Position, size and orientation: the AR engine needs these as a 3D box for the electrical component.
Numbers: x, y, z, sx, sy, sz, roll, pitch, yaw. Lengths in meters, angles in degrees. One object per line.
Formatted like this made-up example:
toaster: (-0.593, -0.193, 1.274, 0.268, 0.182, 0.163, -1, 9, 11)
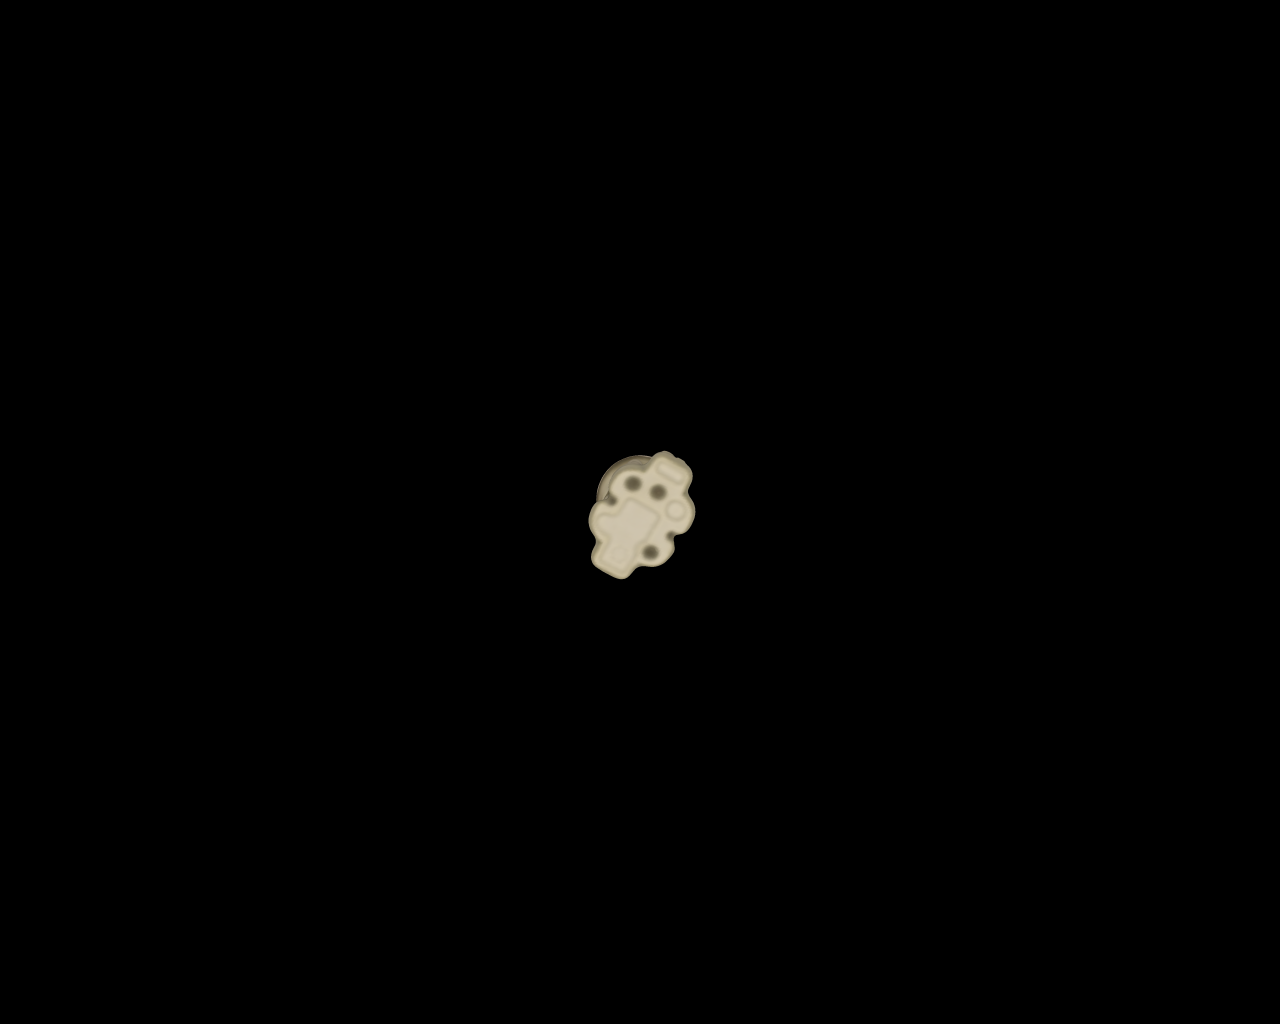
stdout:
electrical component: (0.001, -0.003, 0.650, 0.058, 0.078, 0.057, 31, 12, -7)
